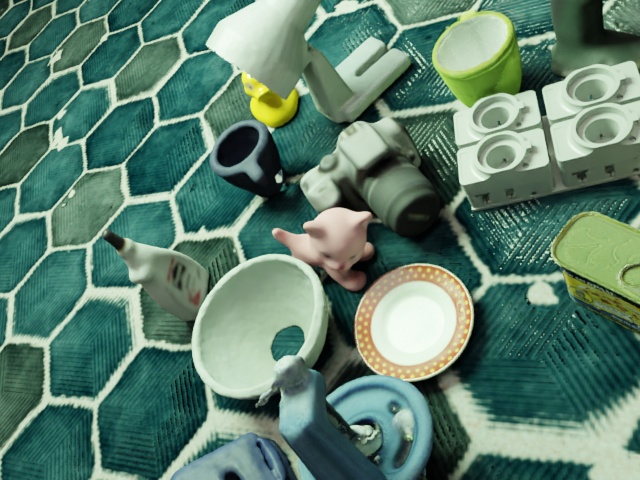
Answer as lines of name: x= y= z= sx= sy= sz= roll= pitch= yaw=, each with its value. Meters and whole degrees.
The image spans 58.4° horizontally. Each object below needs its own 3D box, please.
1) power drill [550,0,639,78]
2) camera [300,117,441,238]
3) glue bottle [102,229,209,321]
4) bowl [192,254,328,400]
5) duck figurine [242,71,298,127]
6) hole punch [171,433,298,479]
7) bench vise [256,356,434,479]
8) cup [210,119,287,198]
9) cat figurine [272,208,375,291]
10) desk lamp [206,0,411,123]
power drill: x=0.278 y=-0.254 z=0.576 sx=0.076 sy=0.209 sz=0.228 roll=-50 pitch=48 yaw=-6
camera: x=0.062 y=-0.061 z=0.657 sx=0.143 sy=0.101 sz=0.136 roll=-38 pitch=48 yaw=5
glue bottle: x=-0.204 y=0.035 z=0.709 sx=0.037 sy=0.174 sz=0.078 roll=-16 pitch=54 yaw=22
bowl: x=-0.055 y=0.104 z=0.639 sx=0.167 sy=0.075 sz=0.167 roll=-16 pitch=54 yaw=23
duck figurine: x=-0.085 y=-0.232 z=0.868 sx=0.077 sy=0.086 sz=0.104 roll=-32 pitch=49 yaw=10
hole punch: x=-0.076 y=0.246 z=0.548 sx=0.101 sy=0.091 sz=0.108 roll=-42 pitch=48 yaw=1
bench vise: x=0.041 y=0.179 z=0.433 sx=0.121 sy=0.220 sz=0.207 roll=-36 pitch=49 yaw=7
cup: x=-0.081 y=-0.093 z=0.770 sx=0.091 sy=0.095 sz=0.117 roll=-39 pitch=48 yaw=4
cat figurine: x=0.006 y=0.002 z=0.638 sx=0.127 sy=0.118 sz=0.067 roll=3 pitch=63 yaw=33
desk lamp: x=-0.016 y=-0.253 z=0.753 sx=0.203 sy=0.214 sz=0.117 roll=-44 pitch=48 yaw=-1
